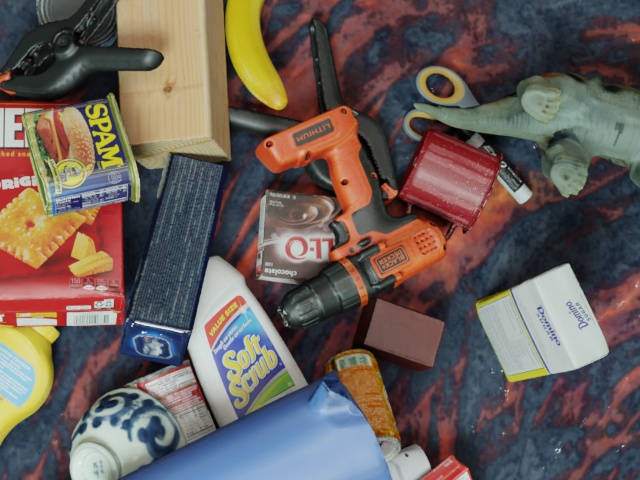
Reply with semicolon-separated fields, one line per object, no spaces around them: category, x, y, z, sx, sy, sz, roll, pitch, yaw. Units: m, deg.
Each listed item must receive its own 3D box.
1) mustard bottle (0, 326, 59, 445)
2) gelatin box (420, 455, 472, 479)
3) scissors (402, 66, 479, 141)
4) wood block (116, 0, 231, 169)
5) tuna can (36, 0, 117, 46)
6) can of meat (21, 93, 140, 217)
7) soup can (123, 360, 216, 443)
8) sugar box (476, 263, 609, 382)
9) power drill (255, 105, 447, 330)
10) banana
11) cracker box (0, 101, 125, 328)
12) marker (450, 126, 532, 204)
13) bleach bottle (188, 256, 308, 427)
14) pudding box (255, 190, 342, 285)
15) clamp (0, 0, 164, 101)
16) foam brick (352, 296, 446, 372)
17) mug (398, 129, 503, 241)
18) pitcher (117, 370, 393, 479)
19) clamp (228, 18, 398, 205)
mustard bottle;-0.305;0.134;0.987;0.096;0.058;0.191;35;73;6
gelatin box;0.120;0.265;1.044;0.073;0.030;0.089;-35;125;-17
scissors;0.186;-0.146;1.172;0.201;0.016;0.096;-5;84;-13
wood block;-0.146;-0.184;1.059;0.091;0.090;0.206;-5;79;8
tuna can;-0.245;-0.231;1.089;0.086;0.034;0.086;2;78;-12
can of meat;-0.216;-0.076;0.961;0.083;0.057;0.102;-13;66;-17
soup can;-0.137;0.173;1.011;0.068;0.069;0.102;-21;84;-16
sugar box;0.214;0.085;1.048;0.048;0.176;0.093;-22;84;-16
power drill;0.010;-0.024;1.050;0.184;0.057;0.187;-26;86;-18
banana;-0.065;-0.219;1.106;0.070;0.037;0.198;-4;63;11
cracker box;-0.267;-0.027;0.997;0.164;0.072;0.214;0;63;-13
marker;0.183;-0.088;1.149;0.121;0.020;0.020;46;73;-10
bleach bottle;-0.084;0.117;1.038;0.102;0.068;0.251;-29;83;-17
pudding box;-0.007;0.001;1.089;0.113;0.039;0.090;5;78;-11
clamp;-0.232;-0.192;1.015;0.171;0.039;0.120;-16;63;13
foam brick;0.080;0.096;1.081;0.078;0.053;0.051;20;75;-8
mug;0.128;-0.053;1.108;0.081;0.093;0.117;24;91;-1
pitcher;-0.063;0.225;0.909;0.242;0.145;0.149;-22;85;-10
clamp;0.009;-0.125;1.120;0.210;0.036;0.164;40;74;2
